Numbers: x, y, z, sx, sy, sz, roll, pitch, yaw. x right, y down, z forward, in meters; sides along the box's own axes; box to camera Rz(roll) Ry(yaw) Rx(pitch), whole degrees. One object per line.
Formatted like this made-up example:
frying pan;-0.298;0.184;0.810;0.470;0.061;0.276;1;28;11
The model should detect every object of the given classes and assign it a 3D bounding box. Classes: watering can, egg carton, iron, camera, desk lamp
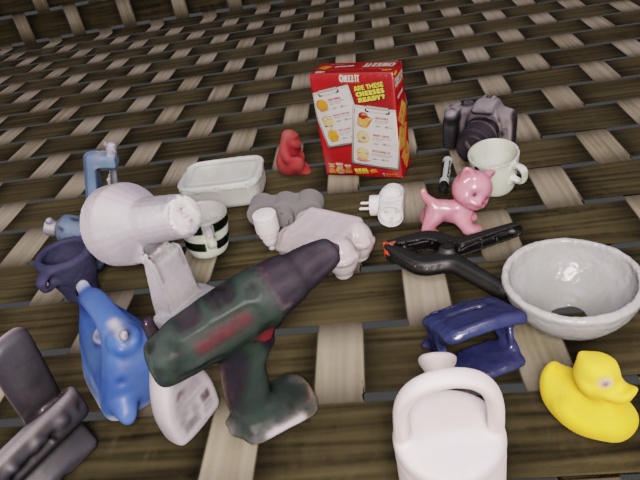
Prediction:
watering can;0.113;0.179;0.517;0.101;0.194;0.172;-18;35;-10
egg carton;0.008;0.003;0.914;0.149;0.069;0.107;13;41;31
iron;-0.278;0.120;0.759;0.119;0.142;0.257;-31;39;-27
camera;0.302;-0.220;1.128;0.142;0.101;0.137;11;40;30
desk lamp;-0.220;0.022;0.822;0.202;0.214;0.118;11;40;29

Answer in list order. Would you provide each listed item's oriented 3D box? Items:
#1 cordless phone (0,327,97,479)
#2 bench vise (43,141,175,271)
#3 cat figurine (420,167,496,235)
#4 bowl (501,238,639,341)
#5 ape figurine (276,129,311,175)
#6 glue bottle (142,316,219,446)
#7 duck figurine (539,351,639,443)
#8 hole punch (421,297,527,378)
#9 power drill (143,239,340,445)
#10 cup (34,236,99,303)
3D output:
cordless phone;-0.342;0.196;0.628;0.093;0.185;0.148;8;38;26
bench vise;-0.371;-0.049;0.961;0.207;0.220;0.121;-19;35;-11
cat figurine;0.220;-0.068;0.915;0.127;0.118;0.067;-8;34;5
bowl;0.315;0.072;0.722;0.167;0.075;0.167;-7;34;5
ape figurine;-0.058;-0.184;1.185;0.076;0.092;0.078;2;36;19
glue bottle;-0.168;0.153;0.653;0.037;0.173;0.078;13;41;31
duck figurine;0.285;0.152;0.605;0.078;0.086;0.104;-31;39;-27
hole punch;0.182;0.107;0.694;0.109;0.091;0.101;-16;34;-7
power drill;-0.067;0.121;0.640;0.230;0.209;0.075;-23;36;-18
cup;-0.402;0.063;0.919;0.091;0.095;0.118;-2;35;14
